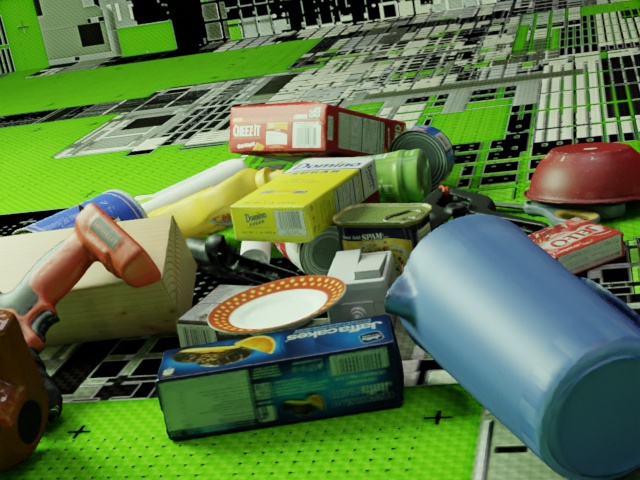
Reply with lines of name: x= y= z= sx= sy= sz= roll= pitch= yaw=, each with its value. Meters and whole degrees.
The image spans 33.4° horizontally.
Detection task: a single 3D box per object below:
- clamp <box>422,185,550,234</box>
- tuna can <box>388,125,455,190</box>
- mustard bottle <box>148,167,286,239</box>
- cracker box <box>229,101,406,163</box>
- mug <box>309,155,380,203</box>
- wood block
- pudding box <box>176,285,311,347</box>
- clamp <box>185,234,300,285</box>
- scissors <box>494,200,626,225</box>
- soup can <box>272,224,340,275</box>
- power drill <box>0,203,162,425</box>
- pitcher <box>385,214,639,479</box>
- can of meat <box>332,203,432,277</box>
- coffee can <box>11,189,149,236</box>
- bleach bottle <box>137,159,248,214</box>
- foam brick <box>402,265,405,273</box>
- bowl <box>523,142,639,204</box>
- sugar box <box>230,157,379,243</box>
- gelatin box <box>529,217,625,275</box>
clamp: x=0.152 y=-0.021 z=1.225 sx=0.164 sy=0.036 sz=0.210 roll=-10 pitch=19 yaw=-8
tuna can: x=0.135 y=-0.109 z=1.418 sx=0.086 sy=0.086 sz=0.033 roll=1 pitch=20 yaw=30
mustard bottle: x=-0.118 y=-0.042 z=1.304 sx=0.192 sy=0.058 sz=0.096 roll=-22 pitch=-10 yaw=26
cracker box: x=0.000 y=-0.147 z=1.508 sx=0.164 sy=0.072 sz=0.213 roll=2 pitch=0 yaw=35
mug: x=0.010 y=-0.050 z=1.300 sx=0.117 sy=0.093 sz=0.082 roll=-4 pitch=17 yaw=-35
wood block: x=-0.244 y=0.046 z=1.113 sx=0.206 sy=0.090 sz=0.091 roll=-7 pitch=49 yaw=10
pudding box: x=-0.072 y=0.078 z=1.056 sx=0.114 sy=0.039 sz=0.089 roll=2 pitch=22 yaw=26
clamp: x=-0.096 y=0.027 z=1.182 sx=0.039 sy=0.120 sz=0.172 roll=-61 pitch=21 yaw=-11
scissors: x=0.249 y=-0.032 z=1.239 sx=0.202 sy=0.016 sz=0.096 roll=0 pitch=19 yaw=27
soup can: x=-0.008 y=0.001 z=1.199 sx=0.068 sy=0.068 sz=0.102 roll=-16 pitch=20 yaw=-16
power drill: x=-0.244 y=0.064 z=1.004 sx=0.187 sy=0.057 sz=0.185 roll=-40 pitch=55 yaw=-14
pitcher: x=0.169 y=0.077 z=0.809 sx=0.149 sy=0.145 sz=0.243 roll=-43 pitch=25 yaw=1
can of meat: x=0.070 y=0.010 z=1.107 sx=0.102 sy=0.084 sz=0.057 roll=0 pitch=21 yaw=29
coffee can: x=-0.281 y=0.010 z=1.263 sx=0.103 sy=0.103 sz=0.140 roll=6 pitch=24 yaw=39
bleach bottle: x=-0.214 y=-0.035 z=1.424 sx=0.250 sy=0.068 sz=0.103 roll=-23 pitch=7 yaw=-22
foam brick: x=0.107 y=0.055 z=1.004 sx=0.051 sy=0.053 sz=0.078 roll=-9 pitch=19 yaw=4
bowl: x=0.319 y=-0.082 z=1.252 sx=0.162 sy=0.055 sz=0.162 roll=-5 pitch=11 yaw=1
sugar box: x=-0.013 y=-0.047 z=1.163 sx=0.093 sy=0.048 sz=0.176 roll=2 pitch=23 yaw=27
gelatin box: x=0.257 y=0.007 z=1.101 sx=0.089 sy=0.030 sz=0.073 roll=-19 pitch=21 yaw=-21
